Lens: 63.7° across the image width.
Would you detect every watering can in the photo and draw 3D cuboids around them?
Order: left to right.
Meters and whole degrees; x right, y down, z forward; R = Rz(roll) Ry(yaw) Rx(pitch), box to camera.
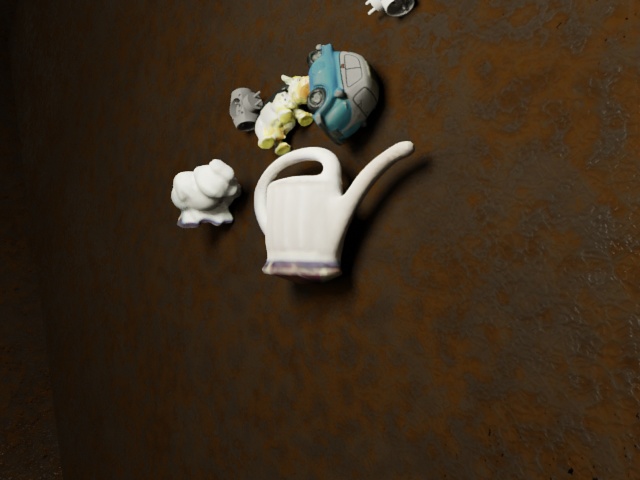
[{"bbox_3d":[0.002,-0.041,0.818,0.104,0.225,0.347,4,-4,-43],"label":"watering can"}]

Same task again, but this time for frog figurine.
[{"bbox_3d":[-0.228,-0.110,1.044,0.137,0.155,0.126,10,42,-9],"label":"frog figurine"}]
